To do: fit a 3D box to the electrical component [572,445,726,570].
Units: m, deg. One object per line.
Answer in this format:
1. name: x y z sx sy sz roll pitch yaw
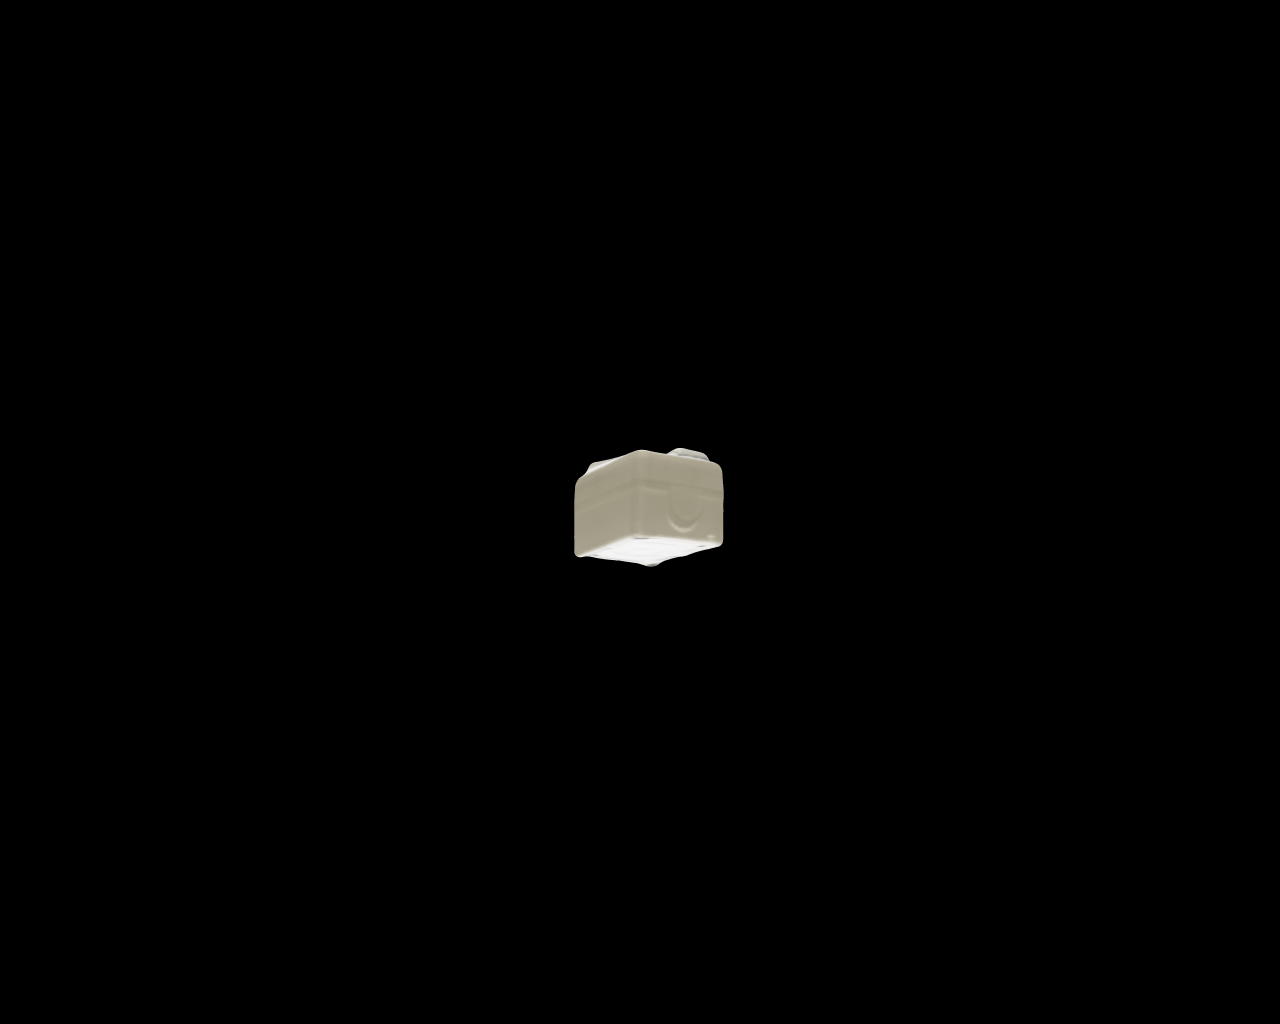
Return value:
1. electrical component: 0.001 -0.003 0.650 0.062 0.061 0.096 8 -16 -31
